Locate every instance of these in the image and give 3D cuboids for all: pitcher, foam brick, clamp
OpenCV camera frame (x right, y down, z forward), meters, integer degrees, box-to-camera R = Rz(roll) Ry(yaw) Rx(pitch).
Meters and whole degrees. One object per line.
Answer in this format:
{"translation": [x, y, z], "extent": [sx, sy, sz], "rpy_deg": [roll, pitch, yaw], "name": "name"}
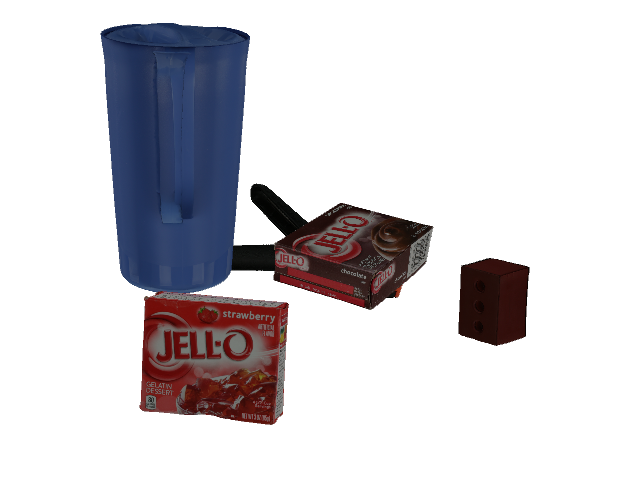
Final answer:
{"translation": [-0.134, -0.075, 0.987], "extent": [0.145, 0.243, 0.148], "rpy_deg": [17, 24, 36], "name": "pitcher"}
{"translation": [0.179, 0.063, 1.106], "extent": [0.051, 0.078, 0.053], "rpy_deg": [-14, 20, -42], "name": "foam brick"}
{"translation": [-0.015, 0.016, 1.137], "extent": [0.210, 0.036, 0.164], "rpy_deg": [24, 35, 12], "name": "clamp"}

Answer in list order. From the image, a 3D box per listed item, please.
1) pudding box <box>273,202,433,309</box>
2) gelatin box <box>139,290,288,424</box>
{"translation": [0.028, 0.010, 0.866], "extent": [0.090, 0.039, 0.113], "rpy_deg": [16, 25, 25], "name": "pudding box"}
{"translation": [-0.067, 0.072, 0.665], "extent": [0.089, 0.073, 0.030], "rpy_deg": [5, 6, 11], "name": "gelatin box"}
